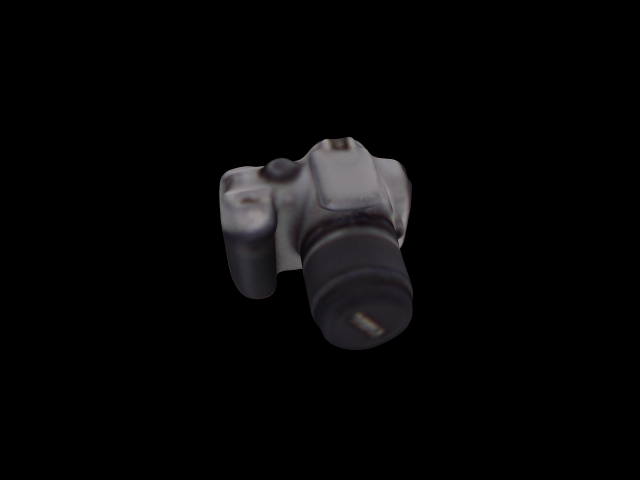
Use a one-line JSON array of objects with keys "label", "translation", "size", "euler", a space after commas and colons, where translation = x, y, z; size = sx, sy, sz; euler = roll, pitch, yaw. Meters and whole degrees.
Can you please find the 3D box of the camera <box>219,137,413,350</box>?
[{"label": "camera", "translation": [0.004, 0.001, 0.400], "size": [0.143, 0.101, 0.136], "euler": [-7, 47, -6]}]
